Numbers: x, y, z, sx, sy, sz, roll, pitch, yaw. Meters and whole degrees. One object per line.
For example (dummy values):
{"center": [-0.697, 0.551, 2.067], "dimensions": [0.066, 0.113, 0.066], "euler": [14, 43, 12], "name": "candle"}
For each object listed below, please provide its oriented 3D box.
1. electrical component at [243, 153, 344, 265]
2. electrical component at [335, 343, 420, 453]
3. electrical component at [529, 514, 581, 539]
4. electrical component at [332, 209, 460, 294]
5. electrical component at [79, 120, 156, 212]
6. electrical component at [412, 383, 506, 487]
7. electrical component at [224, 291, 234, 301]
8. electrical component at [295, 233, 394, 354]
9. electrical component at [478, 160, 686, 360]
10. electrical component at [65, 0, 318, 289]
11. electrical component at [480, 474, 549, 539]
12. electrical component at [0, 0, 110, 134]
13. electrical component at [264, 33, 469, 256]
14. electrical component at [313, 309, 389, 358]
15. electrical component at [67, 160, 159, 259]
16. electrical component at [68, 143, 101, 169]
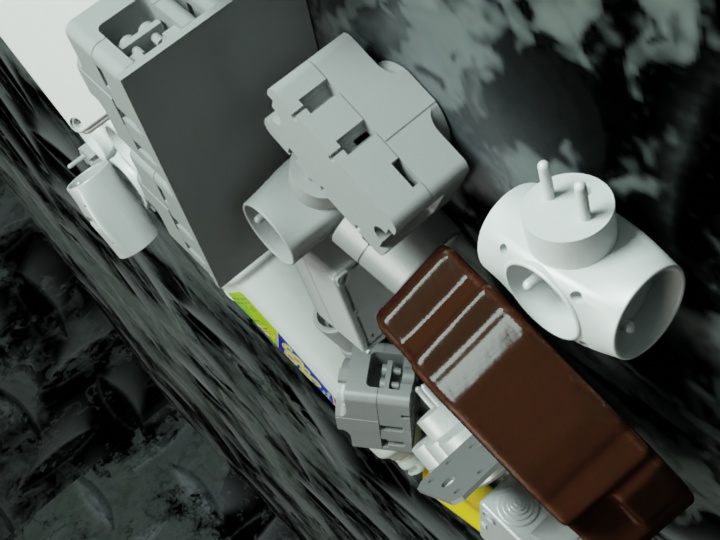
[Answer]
{"center": [-0.021, -0.048, 0.582], "dimensions": [0.043, 0.077, 0.079], "euler": [47, 164, 9], "name": "electrical component"}
{"center": [0.014, 0.096, 0.810], "dimensions": [0.056, 0.050, 0.089], "euler": [5, 147, 8], "name": "electrical component"}
{"center": [0.140, 0.171, 0.708], "dimensions": [0.040, 0.046, 0.040], "euler": [45, 164, 17], "name": "electrical component"}
{"center": [0.021, -0.020, 0.580], "dimensions": [0.047, 0.055, 0.055], "euler": [44, 164, 7], "name": "electrical component"}
{"center": [-0.191, -0.124, 0.907], "dimensions": [0.105, 0.060, 0.186], "euler": [49, 164, 3], "name": "electrical component"}
{"center": [0.066, 0.109, 0.755], "dimensions": [0.073, 0.052, 0.138], "euler": [49, 165, 3], "name": "electrical component"}
{"center": [-0.105, -0.002, 0.986], "dimensions": [0.048, 0.048, 0.062], "euler": [43, 156, 24], "name": "electrical component"}
{"center": [0.000, 0.000, 0.666], "dimensions": [0.061, 0.062, 0.096], "euler": [38, 161, 37], "name": "electrical component"}
{"center": [0.086, -0.012, 0.435], "dimensions": [0.077, 0.044, 0.079], "euler": [37, 160, 39], "name": "electrical component"}
{"center": [-0.077, -0.087, 0.595], "dimensions": [0.060, 0.105, 0.186], "euler": [42, 162, 28], "name": "electrical component"}
{"center": [0.132, 0.194, 0.778], "dimensions": [0.100, 0.048, 0.099], "euler": [42, 163, 25], "name": "electrical component"}
{"center": [-0.168, -0.159, 0.686], "dimensions": [0.109, 0.056, 0.108], "euler": [-25, 108, 38], "name": "electrical component"}
{"center": [0.005, -0.062, 0.518], "dimensions": [0.089, 0.056, 0.050], "euler": [48, 164, 7], "name": "electrical component"}
{"center": [-0.003, 0.049, 0.829], "dimensions": [0.044, 0.044, 0.065], "euler": [34, 163, 45], "name": "electrical component"}
{"center": [-0.223, -0.055, 0.956], "dimensions": [0.077, 0.043, 0.079], "euler": [56, 163, -23], "name": "electrical component"}
{"center": [-0.253, -0.116, 1.067], "dimensions": [0.083, 0.076, 0.047], "euler": [52, 164, -8], "name": "electrical component"}
